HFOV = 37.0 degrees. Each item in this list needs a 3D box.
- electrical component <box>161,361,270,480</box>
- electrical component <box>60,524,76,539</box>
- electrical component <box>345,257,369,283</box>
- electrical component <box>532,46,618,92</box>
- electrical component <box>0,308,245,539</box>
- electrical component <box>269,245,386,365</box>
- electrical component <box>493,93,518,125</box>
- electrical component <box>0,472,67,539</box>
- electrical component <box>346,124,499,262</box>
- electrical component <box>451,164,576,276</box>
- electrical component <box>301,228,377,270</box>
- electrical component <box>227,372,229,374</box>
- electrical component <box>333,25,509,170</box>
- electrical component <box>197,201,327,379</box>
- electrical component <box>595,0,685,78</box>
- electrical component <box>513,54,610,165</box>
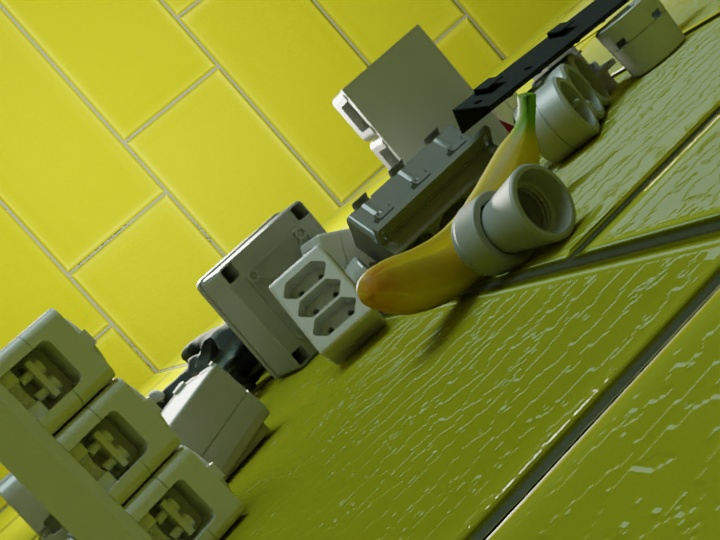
[{"bbox_3d":[-0.112,0.121,0.718,0.062,0.061,0.096,-34,17,52],"label":"electrical component"},{"bbox_3d":[-0.166,0.159,0.748,0.096,0.061,0.061,-45,7,-36],"label":"electrical component"},{"bbox_3d":[-0.010,0.028,0.826,0.065,0.044,0.044,-46,5,3],"label":"electrical component"},{"bbox_3d":[0.177,-0.164,0.920,0.042,0.063,0.081,-42,5,-20],"label":"electrical component"},{"bbox_3d":[-0.143,0.100,0.590,0.061,0.150,0.089,-46,7,-33],"label":"electrical component"},{"bbox_3d":[-0.017,0.030,0.767,0.047,0.065,0.076,-41,-23,2],"label":"electrical component"},{"bbox_3d":[0.128,-0.150,1.150,0.096,0.061,0.061,-36,8,44],"label":"electrical component"},{"bbox_3d":[-0.214,0.173,0.797,0.059,0.095,0.054,-43,6,-17],"label":"electrical component"},{"bbox_3d":[0.053,-0.053,0.833,0.121,0.063,0.078,-43,-34,-16],"label":"electrical component"},{"bbox_3d":[0.082,-0.026,0.579,0.045,0.045,0.055,-46,7,-40],"label":"electrical component"},{"bbox_3d":[0.000,0.000,0.885,0.077,0.065,0.047,-12,-6,-22],"label":"electrical component"},{"bbox_3d":[-0.118,0.120,0.822,0.077,0.044,0.079,-42,5,-5],"label":"electrical component"},{"bbox_3d":[0.059,-0.121,0.933,0.089,0.150,0.062,-42,7,-9],"label":"electrical component"},{"bbox_3d":[-0.062,0.017,0.916,0.109,0.108,0.056,-45,9,-32],"label":"electrical component"},{"bbox_3d":[0.223,-0.185,0.851,0.055,0.047,0.055,-41,5,5],"label":"electrical component"},{"bbox_3d":[0.142,-0.114,0.820,0.074,0.052,0.138,-39,6,28],"label":"electrical component"}]
